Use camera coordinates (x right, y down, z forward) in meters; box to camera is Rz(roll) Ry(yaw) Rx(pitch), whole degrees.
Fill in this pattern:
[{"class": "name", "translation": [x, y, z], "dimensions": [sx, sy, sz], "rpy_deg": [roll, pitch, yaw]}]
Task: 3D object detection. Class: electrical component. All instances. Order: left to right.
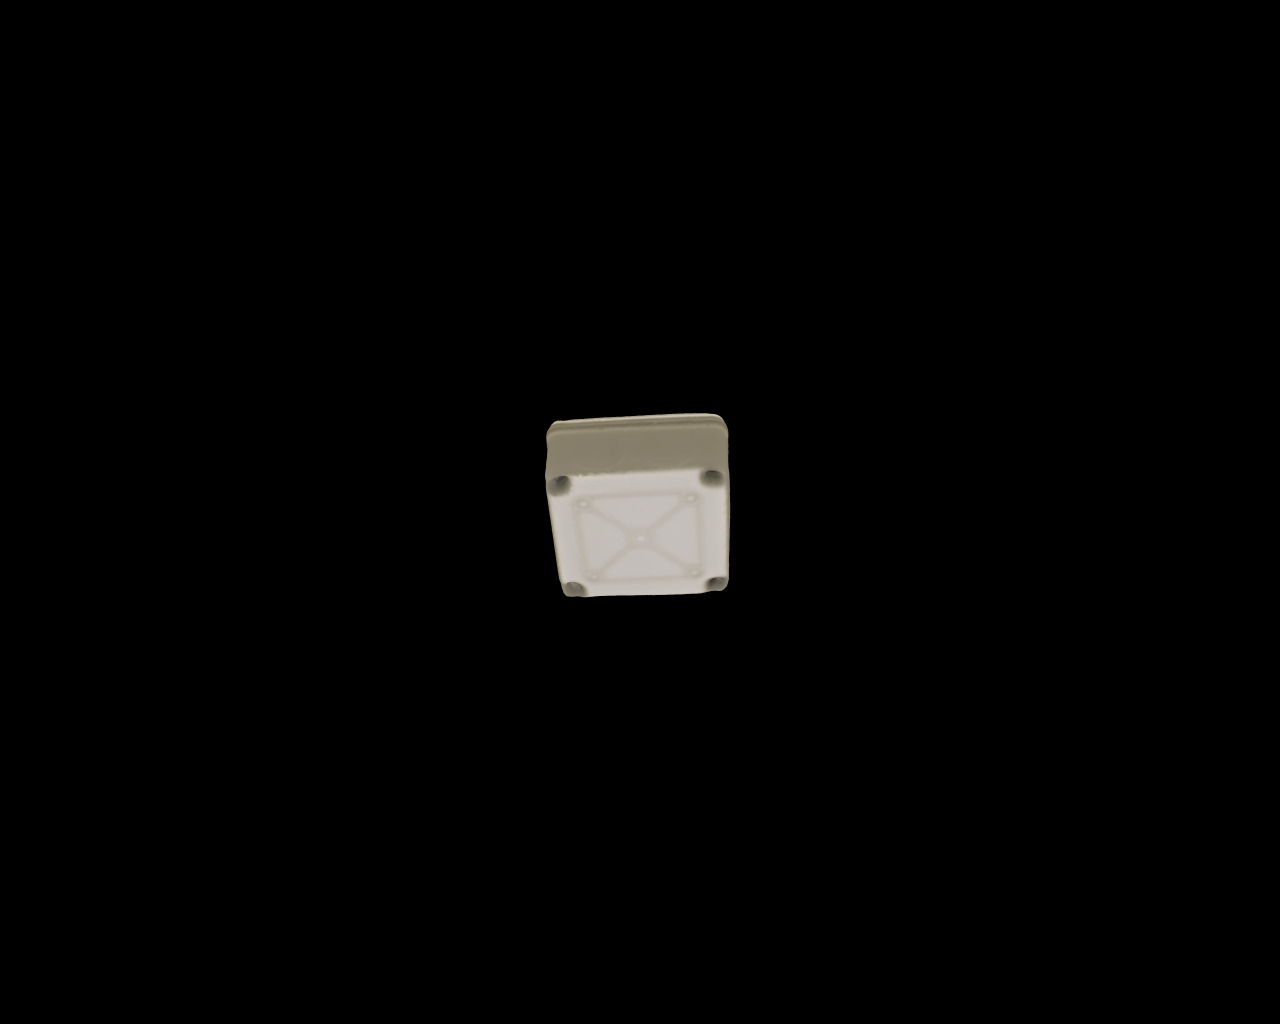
[{"class": "electrical component", "translation": [0.001, -0.003, 0.650], "dimensions": [0.109, 0.108, 0.056], "rpy_deg": [-2, 43, 2]}]
